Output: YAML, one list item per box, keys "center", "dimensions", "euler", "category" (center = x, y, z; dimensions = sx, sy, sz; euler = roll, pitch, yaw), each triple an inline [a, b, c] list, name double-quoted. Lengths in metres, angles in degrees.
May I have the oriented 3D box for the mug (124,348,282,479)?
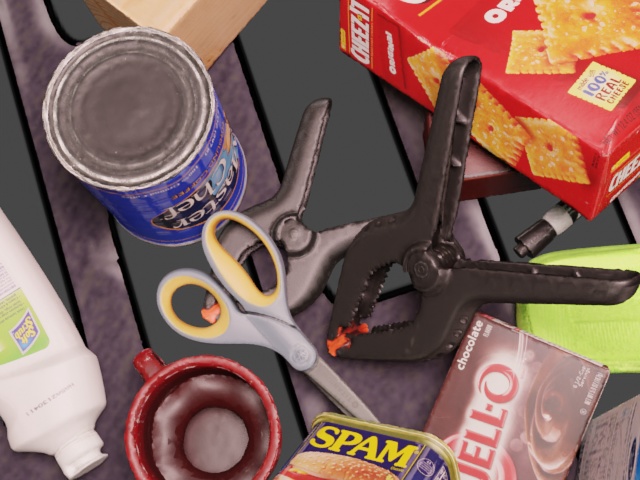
- center: [-0.075, 0.115, 0.671]
  dimensions: [0.093, 0.081, 0.117]
  euler: [-44, 78, -7]
  category: "mug"

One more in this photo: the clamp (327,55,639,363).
- center: [0.069, 0.003, 0.644]
  dimensions: [0.210, 0.036, 0.164]
  euler: [-36, 77, 39]
  category: "clamp"

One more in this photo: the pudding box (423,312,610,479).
- center: [0.117, 0.113, 0.663]
  dimensions: [0.090, 0.039, 0.113]
  euler: [23, 90, 17]
  category: "pudding box"

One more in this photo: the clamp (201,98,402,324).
- center: [-0.005, 0.001, 0.716]
  dimensions: [0.120, 0.039, 0.171]
  euler: [37, 88, 16]
  category: "clamp"

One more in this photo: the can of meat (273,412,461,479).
- center: [0.020, 0.156, 0.634]
  dimensions: [0.102, 0.057, 0.083]
  euler: [7, 35, 32]
  category: "can of meat"

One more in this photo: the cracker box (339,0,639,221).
- center: [0.142, -0.134, 0.677]
  dimensions: [0.164, 0.072, 0.214]
  euler: [-39, 61, -22]
  category: "cracker box"

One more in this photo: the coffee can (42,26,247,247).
- center: [-0.107, -0.061, 0.686]
  dimensions: [0.103, 0.140, 0.103]
  euler: [-1, 76, 4]
  category: "coffee can"

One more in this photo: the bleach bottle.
- center: [-0.227, 0.052, 0.709]
  dimensions: [0.102, 0.068, 0.251]
  euler: [-35, 78, -4]
  category: "bleach bottle"

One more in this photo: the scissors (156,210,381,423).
- center: [-0.032, 0.077, 0.686]
  dimensions: [0.096, 0.016, 0.202]
  euler: [-29, 85, 4]
  category: "scissors"

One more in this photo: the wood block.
- center: [-0.068, -0.221, 0.748]
  dimensions: [0.090, 0.091, 0.206]
  euler: [38, 82, 13]
  category: "wood block"

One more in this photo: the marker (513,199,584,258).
- center: [0.178, -0.029, 0.719]
  dimensions: [0.121, 0.020, 0.020]
  euler: [-40, 77, -5]
  category: "marker"

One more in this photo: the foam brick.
- center: [0.110, -0.060, 0.715]
  dimensions: [0.078, 0.053, 0.051]
  euler: [-8, 76, 1]
  category: "foam brick"
